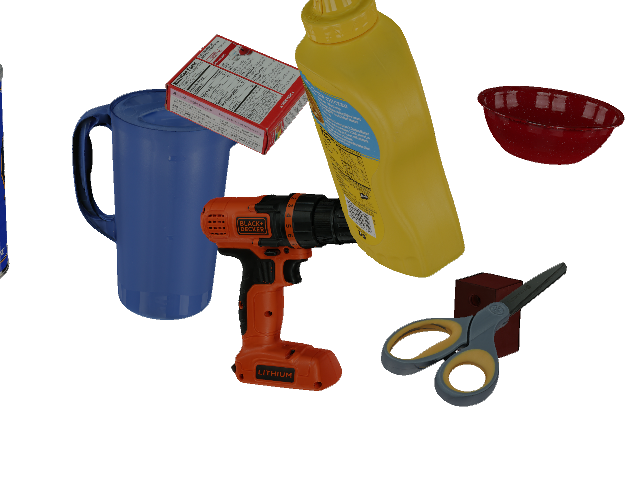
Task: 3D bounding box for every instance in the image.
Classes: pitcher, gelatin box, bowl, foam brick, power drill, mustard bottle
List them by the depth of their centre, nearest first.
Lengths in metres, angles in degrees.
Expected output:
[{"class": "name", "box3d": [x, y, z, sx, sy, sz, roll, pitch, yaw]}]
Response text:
[{"class": "mustard bottle", "box3d": [0.028, -0.072, 0.621, 0.058, 0.191, 0.096, -31, 40, -13]}, {"class": "gelatin box", "box3d": [-0.062, -0.111, 0.805, 0.089, 0.030, 0.073, 24, 51, 13]}, {"class": "power drill", "box3d": [-0.024, 0.047, 1.025, 0.185, 0.188, 0.057, 2, 12, 29]}, {"class": "foam brick", "box3d": [0.173, 0.078, 1.107, 0.053, 0.078, 0.051, 12, 18, 41]}, {"class": "pitcher", "box3d": [-0.179, -0.039, 1.184, 0.149, 0.243, 0.144, 26, 32, 35]}, {"class": "bowl", "box3d": [0.251, -0.125, 1.189, 0.162, 0.055, 0.162, 5, 24, -2]}]

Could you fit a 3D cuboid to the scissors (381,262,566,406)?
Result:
[{"class": "scissors", "box3d": [0.142, 0.072, 0.827, 0.201, 0.016, 0.096, -17, 43, -25]}]

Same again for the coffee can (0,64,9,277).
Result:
[{"class": "coffee can", "box3d": [-0.259, -0.046, 0.702, 0.103, 0.140, 0.103, 4, 22, -2]}]
